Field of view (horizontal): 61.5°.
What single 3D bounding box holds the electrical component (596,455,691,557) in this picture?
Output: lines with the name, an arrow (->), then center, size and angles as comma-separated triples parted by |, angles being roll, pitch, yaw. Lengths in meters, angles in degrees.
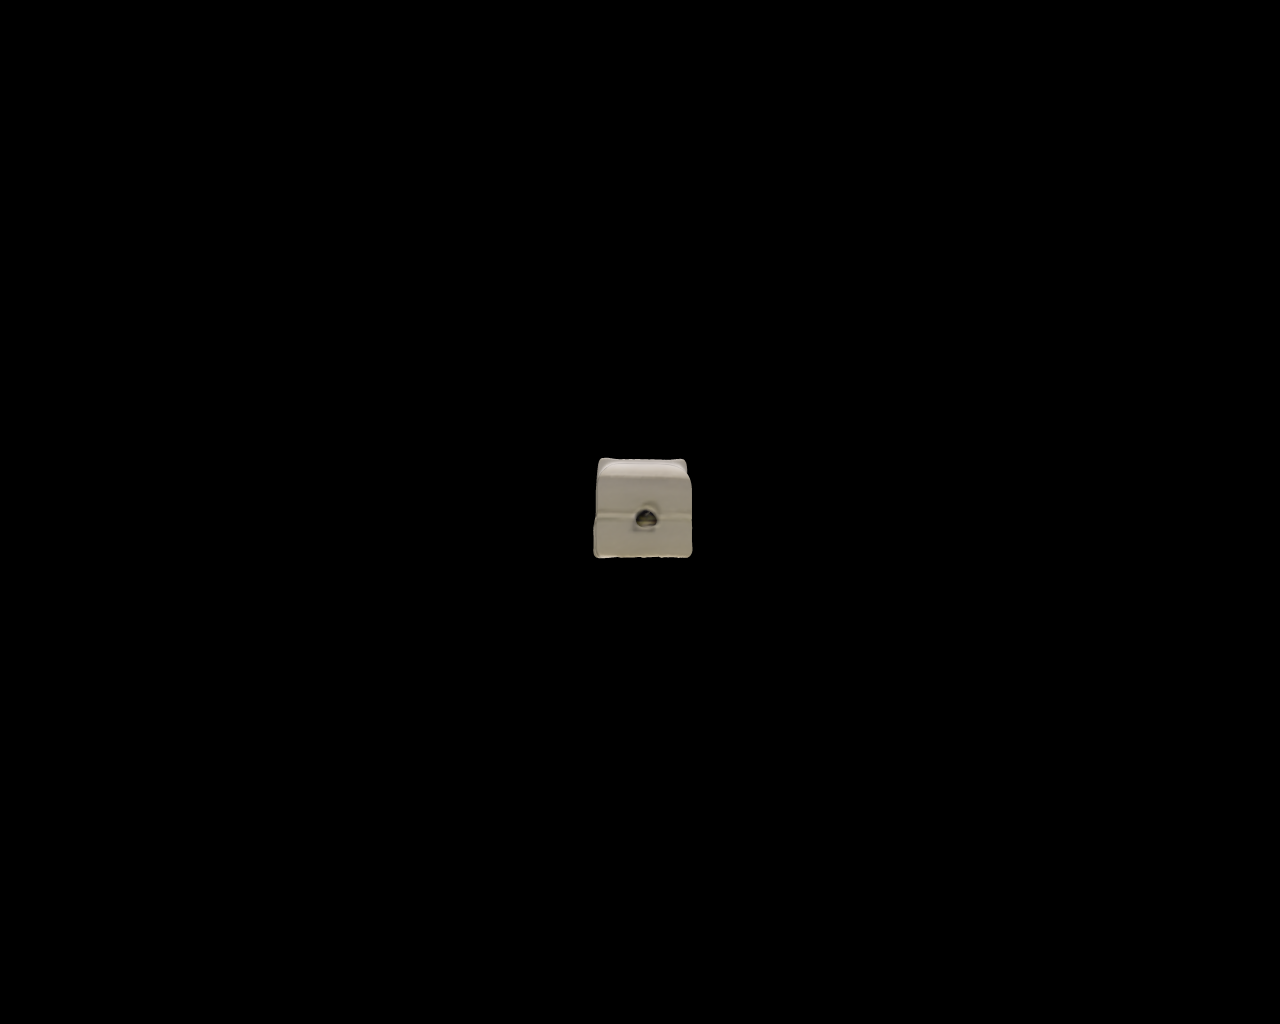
electrical component -> 0.001, -0.003, 0.650 | 0.054, 0.059, 0.095 | 0, -2, -4
